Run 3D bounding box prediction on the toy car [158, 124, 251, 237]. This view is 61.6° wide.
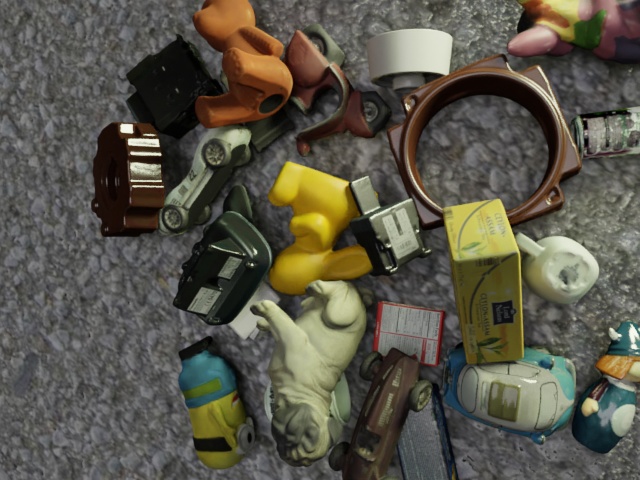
[{"bbox_3d":[-0.167,-0.084,0.770,0.056,0.073,0.201,43,112,9],"label":"toy car"}]

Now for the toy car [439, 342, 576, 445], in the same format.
[{"bbox_3d":[0.226,0.179,0.644,0.162,0.103,0.109,9,90,15],"label":"toy car"}]

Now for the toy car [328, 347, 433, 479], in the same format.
[{"bbox_3d":[0.070,0.229,0.657,0.089,0.053,0.202,28,110,37],"label":"toy car"}]

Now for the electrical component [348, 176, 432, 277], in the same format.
[{"bbox_3d":[0.079,-0.022,0.650,0.048,0.075,0.119,-12,98,60],"label":"electrical component"}]

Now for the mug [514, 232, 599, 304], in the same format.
[{"bbox_3d":[0.275,0.027,0.630,0.109,0.107,0.081,45,99,11],"label":"mug"}]

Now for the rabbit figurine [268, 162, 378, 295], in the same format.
[{"bbox_3d":[-0.001,-0.002,0.717,0.162,0.122,0.173,23,93,0],"label":"rabbit figurine"}]

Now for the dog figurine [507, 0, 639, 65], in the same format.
[{"bbox_3d":[0.324,-0.252,0.591,0.219,0.191,0.108,0,95,1],"label":"dog figurine"}]

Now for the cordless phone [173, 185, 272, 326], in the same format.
[{"bbox_3d":[-0.139,0.011,0.744,0.088,0.184,0.146,23,118,-26],"label":"cordless phone"}]

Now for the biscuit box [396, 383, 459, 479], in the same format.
[{"bbox_3d":[0.141,0.290,0.688,0.063,0.059,0.202,-13,85,18],"label":"biscuit box"}]

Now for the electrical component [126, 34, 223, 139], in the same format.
[{"bbox_3d":[-0.225,-0.223,0.813,0.134,0.058,0.115,-36,77,13],"label":"electrical component"}]

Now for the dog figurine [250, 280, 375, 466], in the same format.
[{"bbox_3d":[0.010,0.158,0.653,0.172,0.121,0.190,-21,68,2],"label":"dog figurine"}]

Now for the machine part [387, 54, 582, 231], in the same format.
[{"bbox_3d":[0.198,-0.108,0.668,0.202,0.087,0.201,-21,83,14],"label":"machine part"}]

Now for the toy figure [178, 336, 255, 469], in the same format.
[{"bbox_3d":[-0.154,0.233,0.769,0.089,0.082,0.180,-26,86,27],"label":"toy figure"}]

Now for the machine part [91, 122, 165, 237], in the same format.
[{"bbox_3d":[-0.285,-0.087,0.787,0.179,0.056,0.179,2,93,51],"label":"machine part"}]

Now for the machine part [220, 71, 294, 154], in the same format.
[{"bbox_3d":[-0.100,-0.200,0.785,0.084,0.039,0.139,-33,81,18],"label":"machine part"}]

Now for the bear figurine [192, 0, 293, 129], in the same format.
[{"bbox_3d":[-0.120,-0.254,0.703,0.120,0.132,0.196,-39,75,40],"label":"bear figurine"}]

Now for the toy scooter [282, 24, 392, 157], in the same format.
[{"bbox_3d":[-0.003,-0.193,0.738,0.135,0.075,0.184,-39,82,16],"label":"toy scooter"}]

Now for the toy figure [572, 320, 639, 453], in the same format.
[{"bbox_3d":[0.347,0.171,0.630,0.058,0.064,0.154,25,100,33],"label":"toy figure"}]

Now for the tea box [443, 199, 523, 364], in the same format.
[{"bbox_3d":[0.187,0.051,0.614,0.068,0.098,0.169,-10,129,12],"label":"tea box"}]
